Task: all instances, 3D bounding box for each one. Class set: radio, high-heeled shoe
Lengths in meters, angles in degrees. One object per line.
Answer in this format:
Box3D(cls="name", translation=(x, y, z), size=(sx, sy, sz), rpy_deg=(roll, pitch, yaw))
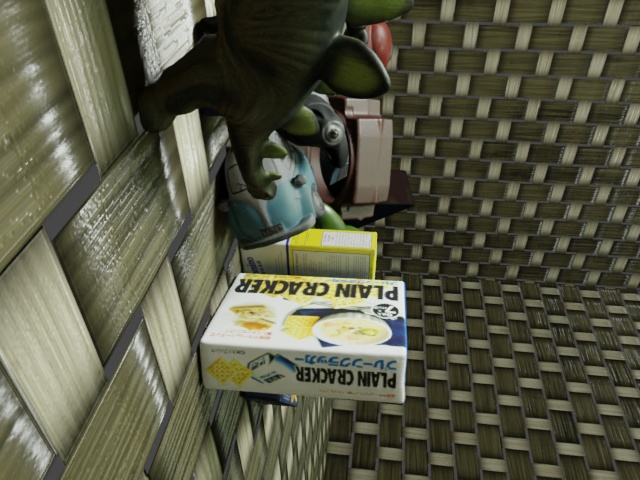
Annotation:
Box3D(cls="radio", translation=(0.062, -0.067, 1.039), size=(0.230, 0.131, 0.073), rpy_deg=(-21, -102, 50))
Box3D(cls="high-heeled shoe", translation=(0.017, -0.229, 1.084), size=(0.249, 0.086, 0.145), rpy_deg=(-119, -158, -73))

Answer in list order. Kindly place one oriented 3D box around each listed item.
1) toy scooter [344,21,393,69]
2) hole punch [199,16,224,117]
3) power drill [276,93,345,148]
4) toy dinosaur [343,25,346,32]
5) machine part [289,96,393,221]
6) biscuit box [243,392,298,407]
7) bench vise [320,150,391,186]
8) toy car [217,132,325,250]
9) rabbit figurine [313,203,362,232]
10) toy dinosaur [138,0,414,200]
Box3D(cls="toy scooter", translation=(0.060, -0.340, 0.810), size=(0.135, 0.075, 0.183), rpy_deg=(-43, 126, -65))
Box3D(cls="hole punch", translation=(-0.057, -0.169, 0.542), size=(0.142, 0.116, 0.092), rpy_deg=(-71, 172, -67))
Box3D(cls="power drill", translation=(-0.001, -0.217, 0.664), size=(0.232, 0.086, 0.207), rpy_deg=(-151, -109, -64))
Box3D(cls="toy dinosaur", translation=(-0.001, -0.382, 0.929), size=(0.404, 0.131, 0.192), rpy_deg=(31, 50, -78))
Box3D(cls="machine part", translation=(0.022, -0.139, 0.904), size=(0.087, 0.201, 0.201), rpy_deg=(-9, 107, -38))
Box3D(cls="biscuit box", translation=(-0.072, 0.226, 0.847), size=(0.202, 0.059, 0.063), rpy_deg=(76, 19, -70))
Box3D(cls="bench vise", translation=(0.025, -0.185, 1.150), size=(0.241, 0.224, 0.128), rpy_deg=(-125, -149, -47))
Box3D(cls="toy car", translation=(-0.060, -0.073, 0.615), size=(0.162, 0.109, 0.102), rpy_deg=(-92, 163, -49))
Box3D(cls="rabbit figurine", translation=(-0.002, -0.003, 0.848), size=(0.159, 0.170, 0.121), rpy_deg=(80, 14, -68))
Box3D(cls="toy dinosaur", translation=(-0.033, -0.198, 0.326), size=(0.470, 0.199, 0.105), rpy_deg=(90, 4, -46))
